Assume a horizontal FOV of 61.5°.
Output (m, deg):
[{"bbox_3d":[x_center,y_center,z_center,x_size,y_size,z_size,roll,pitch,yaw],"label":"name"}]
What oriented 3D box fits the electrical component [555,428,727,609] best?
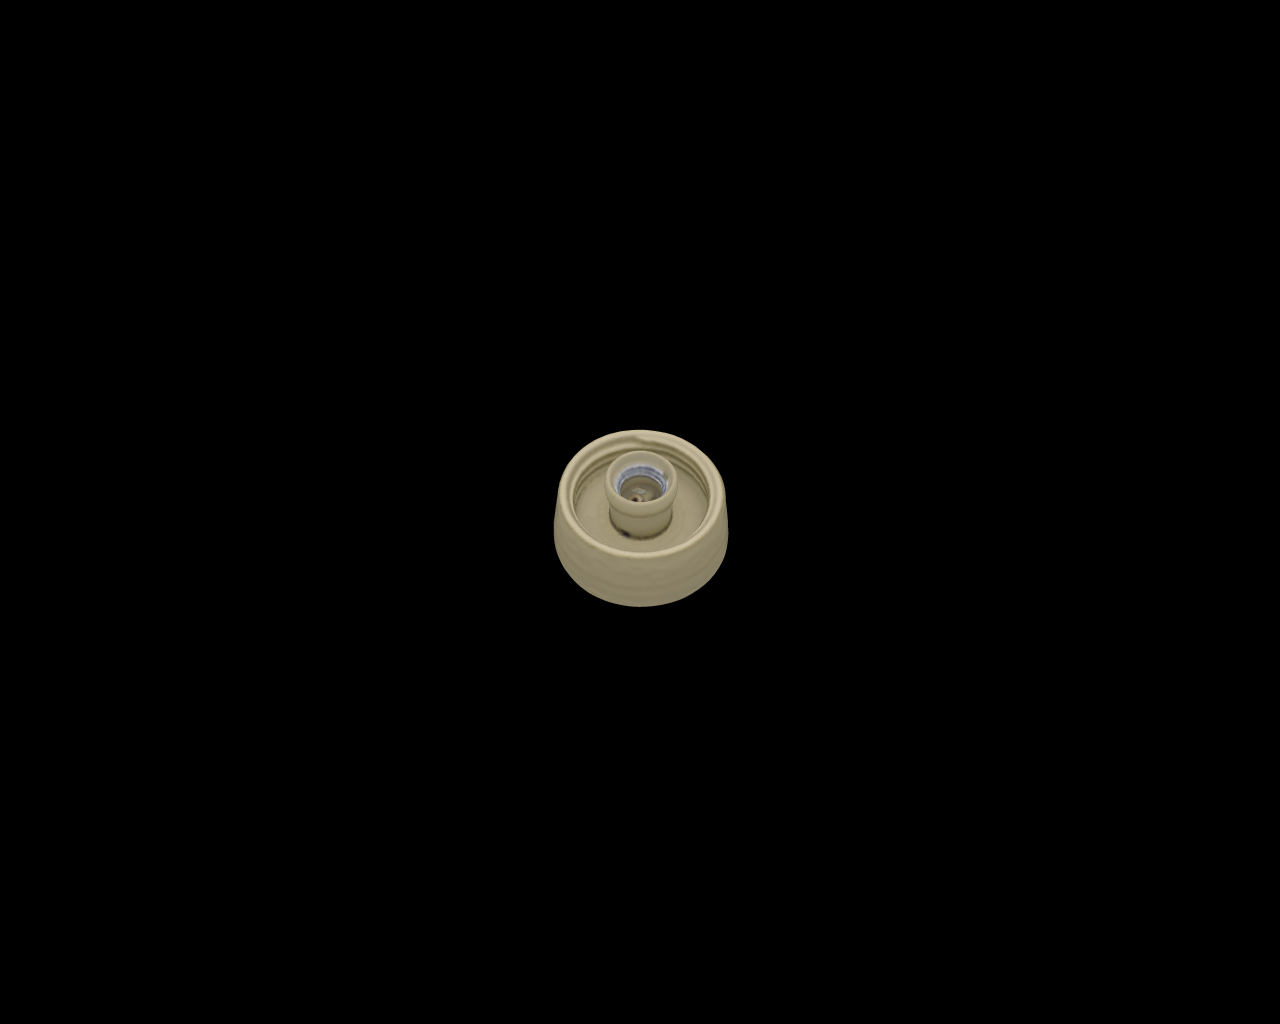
[{"bbox_3d":[0.001,-0.003,0.650,0.108,0.108,0.060,0,-37,0],"label":"electrical component"}]
